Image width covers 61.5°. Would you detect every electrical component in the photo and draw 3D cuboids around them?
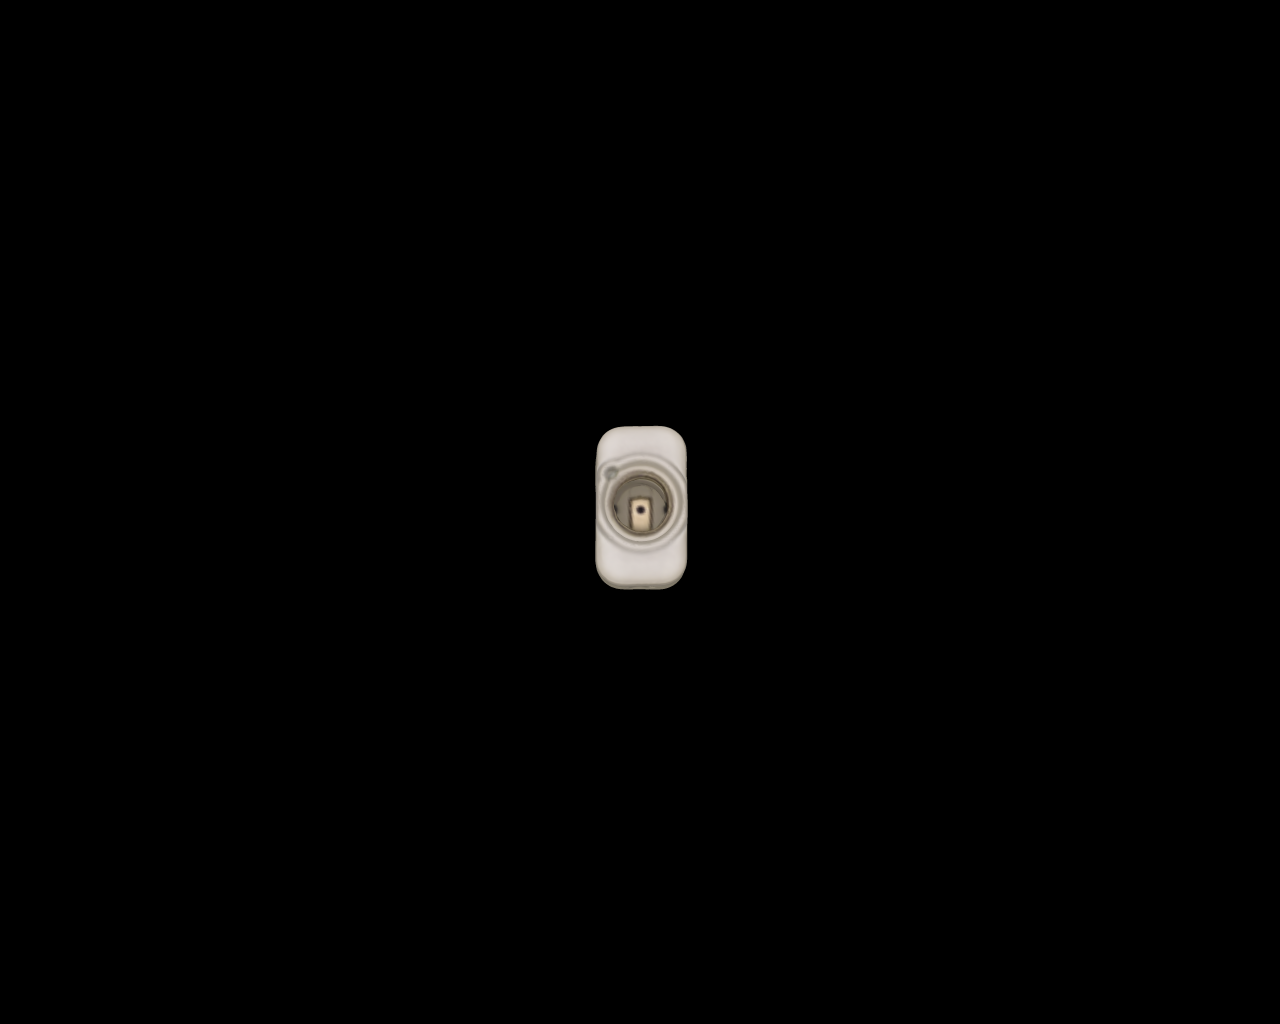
[{"bbox_3d":[0.001,-0.003,0.650,0.054,0.095,0.059,0,-7,0],"label":"electrical component"}]
